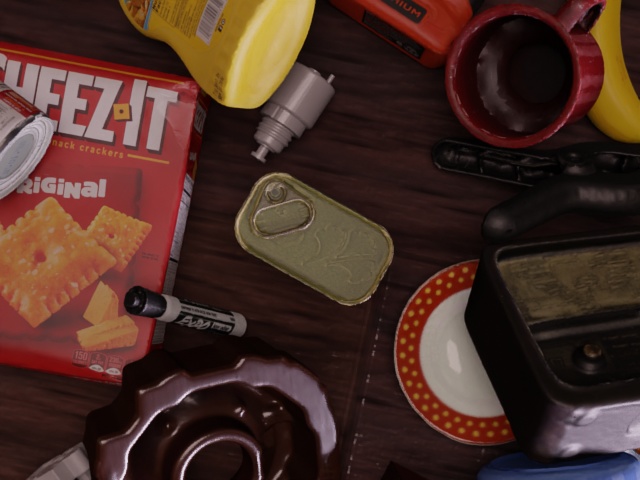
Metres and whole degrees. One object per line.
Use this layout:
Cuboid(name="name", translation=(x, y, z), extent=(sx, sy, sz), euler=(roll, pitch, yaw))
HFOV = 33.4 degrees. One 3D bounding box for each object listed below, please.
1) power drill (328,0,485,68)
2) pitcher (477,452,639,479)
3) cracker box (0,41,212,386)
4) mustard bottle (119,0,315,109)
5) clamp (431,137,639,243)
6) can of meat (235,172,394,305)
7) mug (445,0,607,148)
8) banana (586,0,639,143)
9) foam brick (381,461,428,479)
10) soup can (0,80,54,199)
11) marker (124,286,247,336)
Cuboid(name="power drill", translation=(0.084, -0.232, 0.754), extent=(0.184, 0.057, 0.187), euler=(35, 88, 4))
Cuboid(name="pitcher", translation=(0.160, 0.265, 0.702), extent=(0.149, 0.145, 0.243), euler=(-6, 86, -12))
Cuboid(name="cracker box", translation=(-0.176, -0.017, 0.731), extent=(0.164, 0.072, 0.214), euler=(11, 86, -1))
Cuboid(name="mustard bottle", translation=(-0.089, -0.175, 0.719), extent=(0.192, 0.058, 0.096), euler=(42, 118, 32))
Cuboid(name="clamp", translation=(0.168, -0.035, 0.725), extent=(0.171, 0.120, 0.039), euler=(-2, 128, -3))
Cuboid(name="can of meat", translation=(-0.005, 0.001, 0.727), extent=(0.102, 0.084, 0.057), euler=(29, 87, 0))
Cuboid(name="mug", translation=(0.149, -0.121, 0.718), extent=(0.093, 0.081, 0.117), euler=(44, 118, 16))
Cuboid(name="banana", translation=(0.209, -0.154, 0.766), extent=(0.069, 0.037, 0.198), euler=(-6, 89, -19))
Cuboid(name="foam brick", translation=(0.063, 0.190, 0.723), extent=(0.051, 0.078, 0.053), euler=(28, 87, -1))
Cuboid(name="soup can", translation=(-0.227, -0.080, 0.666), extent=(0.102, 0.068, 0.068), euler=(36, 87, 4))
Cuboid(name="marker", translation=(-0.089, 0.049, 0.710), extent=(0.020, 0.121, 0.020), euler=(-7, 75, 28))
